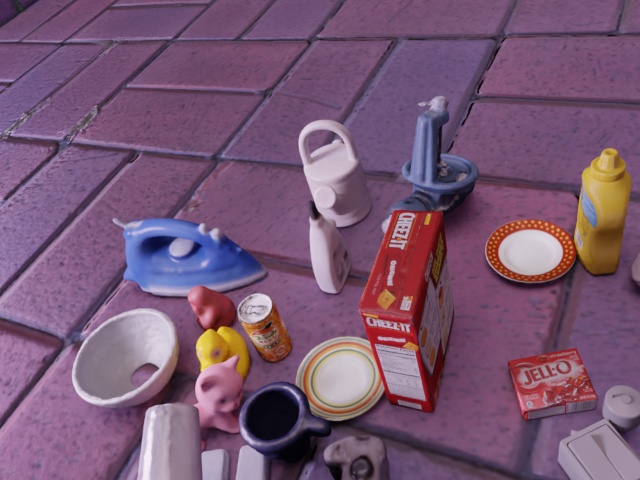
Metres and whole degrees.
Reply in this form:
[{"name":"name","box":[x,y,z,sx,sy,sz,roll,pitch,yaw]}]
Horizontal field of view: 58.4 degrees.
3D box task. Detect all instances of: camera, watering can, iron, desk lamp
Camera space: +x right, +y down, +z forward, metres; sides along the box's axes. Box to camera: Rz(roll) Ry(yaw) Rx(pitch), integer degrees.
[{"name":"camera","box":[0.010,0.299,0.649,0.136,0.101,0.143,-7,45,12]},{"name":"watering can","box":[0.025,-0.118,0.984,0.101,0.194,0.172,-20,44,0]},{"name":"iron","box":[-0.227,0.012,0.982,0.257,0.142,0.118,0,47,19]},{"name":"desk lamp","box":[-0.140,0.288,0.629,0.118,0.214,0.203,-11,45,9]}]

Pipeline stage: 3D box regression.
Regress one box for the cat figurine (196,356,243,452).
[{"name":"cat figurine","box":[-0.151,0.217,0.773,0.128,0.118,0.067,-27,44,-8]}]

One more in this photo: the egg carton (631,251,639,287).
[{"name":"egg carton","box":[0.497,0.020,0.776,0.107,0.069,0.150,24,58,35]}]

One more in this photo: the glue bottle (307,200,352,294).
[{"name":"glue bottle","box":[0.008,0.003,0.887,0.037,0.173,0.078,7,50,25]}]

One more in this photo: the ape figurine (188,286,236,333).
[{"name":"ape figurine","box":[-0.179,0.105,0.910,0.076,0.092,0.077,-11,45,9]}]

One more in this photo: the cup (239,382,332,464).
[{"name":"cup","box":[-0.033,0.242,0.723,0.117,0.095,0.092,3,48,21]}]

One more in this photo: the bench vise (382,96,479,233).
[{"name":"bench vise","box":[0.175,-0.097,0.893,0.121,0.220,0.208,9,51,26]}]

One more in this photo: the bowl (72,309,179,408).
[{"name":"bowl","box":[-0.282,0.191,0.874,0.167,0.075,0.167,-10,45,10]}]

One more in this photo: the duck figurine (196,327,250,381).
[{"name":"duck figurine","box":[-0.151,0.166,0.845,0.077,0.086,0.104,-8,45,12]}]
